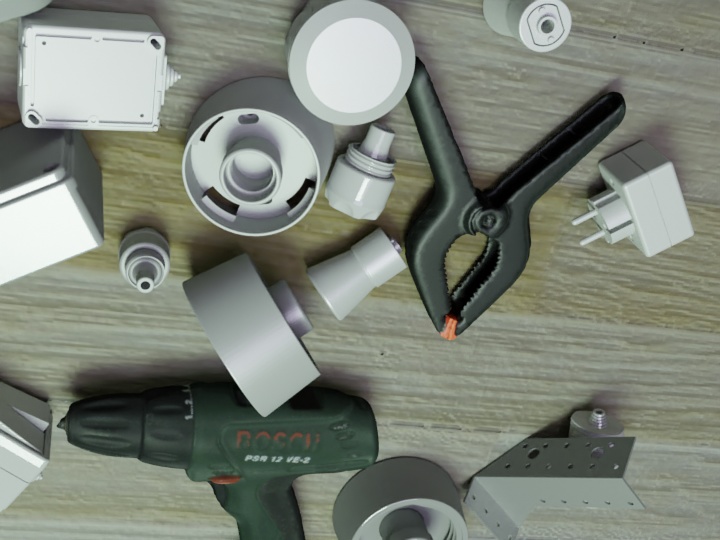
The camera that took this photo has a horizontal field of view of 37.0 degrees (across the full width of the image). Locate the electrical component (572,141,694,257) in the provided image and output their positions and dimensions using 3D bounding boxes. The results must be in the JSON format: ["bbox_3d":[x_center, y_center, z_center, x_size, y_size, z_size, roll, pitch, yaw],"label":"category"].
[{"bbox_3d":[0.192,-0.044,0.785,0.077,0.047,0.065,-27,119,1],"label":"electrical component"}]

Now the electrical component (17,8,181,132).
[{"bbox_3d":[-0.160,-0.124,0.659,0.096,0.061,0.061,-1,116,-21],"label":"electrical component"}]

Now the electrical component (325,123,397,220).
[{"bbox_3d":[0.004,-0.069,0.731,0.043,0.043,0.062,16,111,-20],"label":"electrical component"}]

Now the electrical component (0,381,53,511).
[{"bbox_3d":[-0.257,0.117,0.754,0.096,0.061,0.061,39,102,-27],"label":"electrical component"}]

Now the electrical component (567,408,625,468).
[{"bbox_3d":[0.192,0.150,0.885,0.043,0.043,0.081,-5,117,-11],"label":"electrical component"}]

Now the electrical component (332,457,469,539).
[{"bbox_3d":[0.036,0.213,0.871,0.108,0.060,0.108,-5,117,-10],"label":"electrical component"}]

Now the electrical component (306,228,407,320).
[{"bbox_3d":[0.000,0.000,0.767,0.065,0.044,0.044,-34,119,0],"label":"electrical component"}]

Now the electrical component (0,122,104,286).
[{"bbox_3d":[-0.217,-0.041,0.658,0.109,0.108,0.056,-22,122,-1],"label":"electrical component"}]

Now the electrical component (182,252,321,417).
[{"bbox_3d":[-0.067,0.039,0.736,0.060,0.108,0.108,-32,119,-3],"label":"electrical component"}]

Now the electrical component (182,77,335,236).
[{"bbox_3d":[-0.068,-0.074,0.714,0.099,0.064,0.099,1,119,2],"label":"electrical component"}]

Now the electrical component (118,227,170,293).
[{"bbox_3d":[-0.144,-0.003,0.720,0.035,0.061,0.035,-5,116,-10],"label":"electrical component"}]

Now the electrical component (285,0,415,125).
[{"bbox_3d":[-0.009,-0.137,0.689,0.080,0.051,0.080,-5,118,-10],"label":"electrical component"}]

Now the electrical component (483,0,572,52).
[{"bbox_3d":[0.110,-0.165,0.694,0.044,0.065,0.044,-5,117,-10],"label":"electrical component"}]
